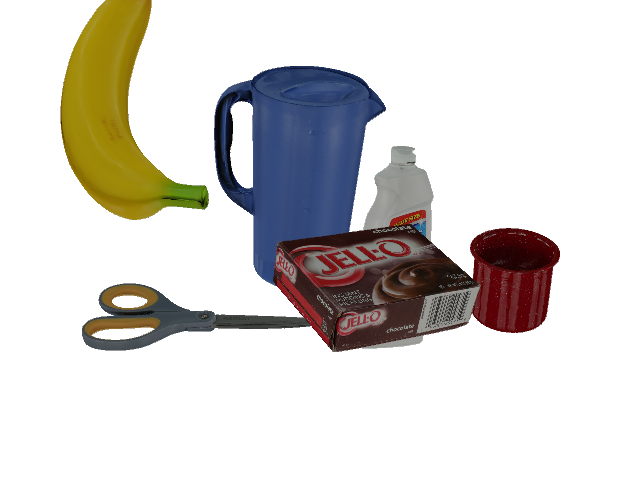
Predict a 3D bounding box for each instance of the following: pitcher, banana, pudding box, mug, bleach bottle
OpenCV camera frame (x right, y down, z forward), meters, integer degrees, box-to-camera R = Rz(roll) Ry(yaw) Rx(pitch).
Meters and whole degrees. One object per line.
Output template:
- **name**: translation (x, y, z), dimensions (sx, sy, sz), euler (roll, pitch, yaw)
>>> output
- **pitcher**: translation (-0.029, -0.070, 1.221), dimensions (0.144, 0.243, 0.149), euler (-20, 36, -40)
- **banana**: translation (-0.114, -0.076, 0.606), dimensions (0.069, 0.198, 0.037), euler (-14, -38, -8)
- **pudding box**: translation (0.036, 0.029, 0.726), dimensions (0.113, 0.039, 0.090), euler (-6, 33, -29)
- **mug**: translation (0.200, 0.038, 1.142), dimensions (0.093, 0.081, 0.117), euler (-5, 30, -9)
- **bleach bottle**: translation (0.089, 0.007, 1.345), dimensions (0.102, 0.251, 0.068), euler (-3, 16, -19)

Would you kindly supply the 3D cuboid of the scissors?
- **scissors**: translation (-0.117, 0.063, 0.973), dimensions (0.201, 0.016, 0.096), euler (-8, 35, -14)
